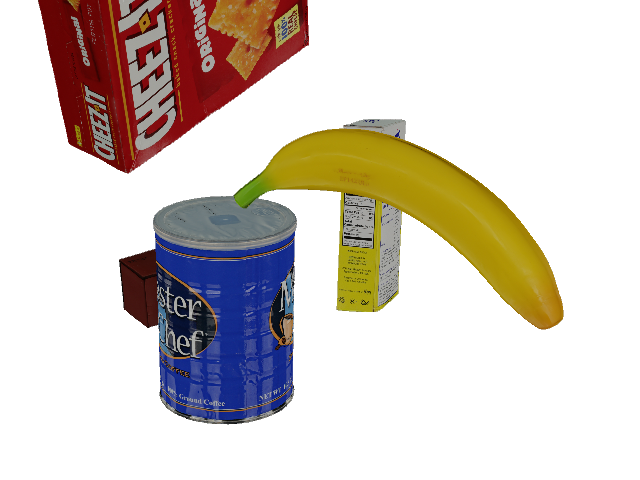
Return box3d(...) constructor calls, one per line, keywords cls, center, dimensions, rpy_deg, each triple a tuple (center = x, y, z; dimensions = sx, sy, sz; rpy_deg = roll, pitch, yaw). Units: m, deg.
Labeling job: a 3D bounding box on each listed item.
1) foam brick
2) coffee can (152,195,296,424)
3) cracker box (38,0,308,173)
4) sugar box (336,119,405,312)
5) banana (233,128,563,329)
box3d(cls="foam brick", center=(-0.139, 0.038, 0.987), dimensions=(0.078, 0.051, 0.053), rpy_deg=(-17, 26, -31))
box3d(cls="coffee can", center=(-0.070, 0.049, 0.786), dimensions=(0.103, 0.140, 0.103), rpy_deg=(1, 20, -1))
box3d(cls="cracker box", center=(-0.097, -0.173, 0.778), dimensions=(0.072, 0.164, 0.213), rpy_deg=(27, 50, 26))
box3d(cls="sugar box", center=(0.049, -0.026, 1.021), dimensions=(0.048, 0.176, 0.093), rpy_deg=(3, 10, 17))
box3d(cls="banana", center=(0.052, -0.018, 0.600), dimensions=(0.198, 0.070, 0.037), rpy_deg=(22, 10, 15))
